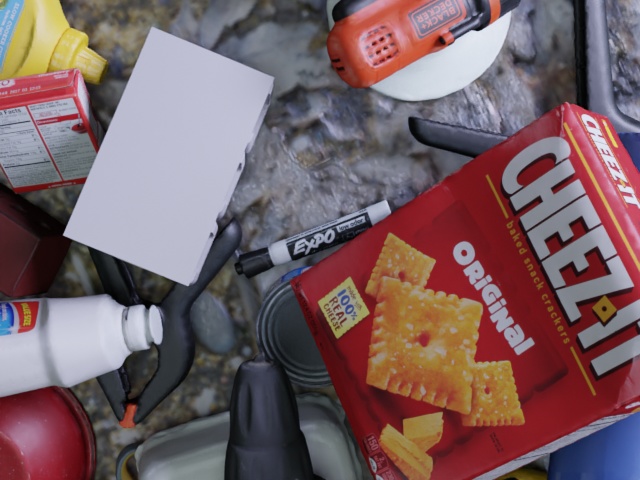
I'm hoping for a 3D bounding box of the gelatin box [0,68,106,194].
[{"bbox_3d":[-0.190,-0.075,0.739,0.073,0.030,0.089,-9,141,3],"label":"gelatin box"}]

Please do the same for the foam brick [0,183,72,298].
[{"bbox_3d":[-0.225,-0.002,0.757,0.078,0.053,0.051,32,100,10],"label":"foam brick"}]

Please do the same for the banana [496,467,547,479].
[{"bbox_3d":[0.122,0.198,0.804,0.198,0.037,0.069,-5,119,4],"label":"banana"}]

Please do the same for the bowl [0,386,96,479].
[{"bbox_3d":[-0.253,0.169,0.799,0.162,0.055,0.162,1,101,3],"label":"bowl"}]

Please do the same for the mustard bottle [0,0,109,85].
[{"bbox_3d":[-0.237,-0.153,0.734,0.191,0.058,0.096,23,103,-3],"label":"mustard bottle"}]

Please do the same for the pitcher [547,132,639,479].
[{"bbox_3d":[0.224,0.061,0.661,0.144,0.149,0.243,11,87,-31],"label":"pitcher"}]

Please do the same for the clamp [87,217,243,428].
[{"bbox_3d":[-0.117,0.052,0.781,0.120,0.039,0.171,2,99,7],"label":"clamp"}]

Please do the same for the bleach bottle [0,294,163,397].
[{"bbox_3d":[-0.233,0.076,0.748,0.251,0.102,0.068,-10,109,7],"label":"bleach bottle"}]

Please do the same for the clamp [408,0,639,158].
[{"bbox_3d":[0.189,-0.072,0.747,0.210,0.036,0.164,41,98,-8],"label":"clamp"}]

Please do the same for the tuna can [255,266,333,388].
[{"bbox_3d":[-0.003,0.063,0.781,0.086,0.033,0.086,0,101,2],"label":"tuna can"}]

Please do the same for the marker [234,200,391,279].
[{"bbox_3d":[-0.005,0.001,0.776,0.121,0.020,0.020,-21,100,5],"label":"marker"}]

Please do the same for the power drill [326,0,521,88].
[{"bbox_3d":[0.058,-0.215,0.683,0.184,0.057,0.187,-31,103,-12],"label":"power drill"}]

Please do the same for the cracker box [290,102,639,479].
[{"bbox_3d":[0.102,0.046,0.626,0.214,0.072,0.164,-34,68,30],"label":"cracker box"}]

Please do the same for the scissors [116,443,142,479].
[{"bbox_3d":[-0.129,0.255,0.823,0.096,0.016,0.202,-18,101,-12],"label":"scissors"}]
